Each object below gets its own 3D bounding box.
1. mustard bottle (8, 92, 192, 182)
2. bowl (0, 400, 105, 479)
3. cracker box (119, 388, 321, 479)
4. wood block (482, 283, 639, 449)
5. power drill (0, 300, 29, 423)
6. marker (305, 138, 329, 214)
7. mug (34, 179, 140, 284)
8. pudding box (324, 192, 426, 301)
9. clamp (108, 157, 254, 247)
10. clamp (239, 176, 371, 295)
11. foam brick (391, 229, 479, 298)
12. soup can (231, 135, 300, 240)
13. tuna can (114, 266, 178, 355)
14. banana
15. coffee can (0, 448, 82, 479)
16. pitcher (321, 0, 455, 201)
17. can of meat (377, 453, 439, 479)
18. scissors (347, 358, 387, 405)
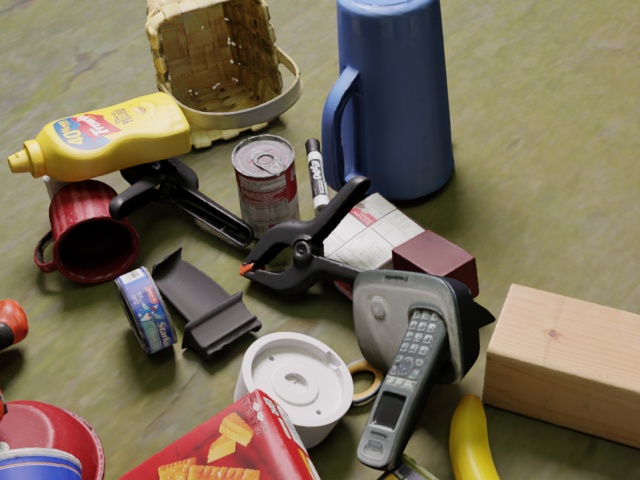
[{"bbox_3d":[-0.244,-0.106,1.166,0.191,0.058,0.096,-18,42,-21],"label":"mustard bottle"},{"bbox_3d":[-0.284,0.204,0.984,0.162,0.055,0.162,-3,46,3],"label":"bowl"},{"bbox_3d":[-0.096,0.246,0.870,0.214,0.072,0.164,-33,49,3],"label":"cracker box"},{"bbox_3d":[0.265,0.123,0.991,0.206,0.090,0.090,15,50,18],"label":"wood block"},{"bbox_3d":[-0.369,0.133,1.017,0.184,0.057,0.188,-23,26,-6],"label":"power drill"},{"bbox_3d":[-0.003,-0.077,1.252,0.020,0.020,0.121,-7,46,-2],"label":"marker"},{"bbox_3d":[-0.260,-0.006,1.166,0.117,0.093,0.081,-32,44,4],"label":"mug"},{"bbox_3d":[0.050,0.007,1.155,0.113,0.039,0.090,-34,54,-21],"label":"pudding box"},{"bbox_3d":[-0.165,-0.056,1.207,0.164,0.036,0.210,16,21,-22],"label":"clamp"},{"bbox_3d":[-0.007,0.001,1.112,0.172,0.039,0.120,-8,72,27],"label":"clamp"},{"bbox_3d":[0.119,0.034,1.103,0.053,0.051,0.078,-28,37,-23],"label":"foam brick"},{"bbox_3d":[-0.058,-0.056,1.179,0.068,0.102,0.068,-2,46,2],"label":"soup can"},{"bbox_3d":[-0.177,0.072,1.079,0.033,0.086,0.086,-24,49,-15],"label":"tuna can"},{"bbox_3d":[0.156,0.221,0.947,0.069,0.037,0.198,-7,45,-27],"label":"banana"},{"bbox_3d":[-0.228,0.247,0.825,0.102,0.103,0.140,-12,57,-7],"label":"coffee can"},{"bbox_3d":[0.073,-0.168,1.177,0.145,0.243,0.149,-1,41,7],"label":"pitcher"},{"bbox_3d":[0.076,0.247,0.912,0.083,0.057,0.102,-39,54,-25],"label":"can of meat"},{"bbox_3d":[0.082,0.108,1.071,0.096,0.016,0.201,13,49,16],"label":"scissors"}]
